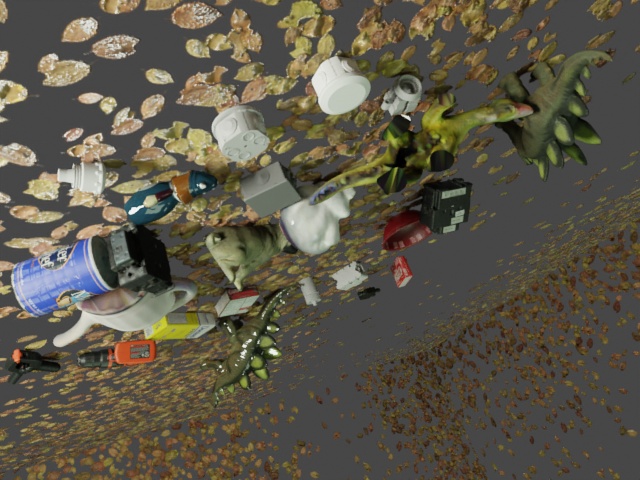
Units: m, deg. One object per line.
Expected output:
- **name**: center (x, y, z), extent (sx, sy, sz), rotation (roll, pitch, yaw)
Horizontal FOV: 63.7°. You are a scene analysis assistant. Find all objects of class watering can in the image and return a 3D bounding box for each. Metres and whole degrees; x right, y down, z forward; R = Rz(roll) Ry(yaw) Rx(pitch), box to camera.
- **watering can**: center (-0.437, 0.144, 1.084), extent (0.348, 0.106, 0.220), rotation (-20, 155, -4)

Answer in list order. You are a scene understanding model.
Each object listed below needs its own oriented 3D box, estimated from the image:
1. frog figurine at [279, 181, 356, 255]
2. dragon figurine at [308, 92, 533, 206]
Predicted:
- **frog figurine**: center (0.003, -0.052, 1.026), extent (0.158, 0.138, 0.123), rotation (-29, 172, 17)
- **dragon figurine**: center (0.185, -0.165, 0.962), extent (0.406, 0.122, 0.244), rotation (-22, 178, 28)
